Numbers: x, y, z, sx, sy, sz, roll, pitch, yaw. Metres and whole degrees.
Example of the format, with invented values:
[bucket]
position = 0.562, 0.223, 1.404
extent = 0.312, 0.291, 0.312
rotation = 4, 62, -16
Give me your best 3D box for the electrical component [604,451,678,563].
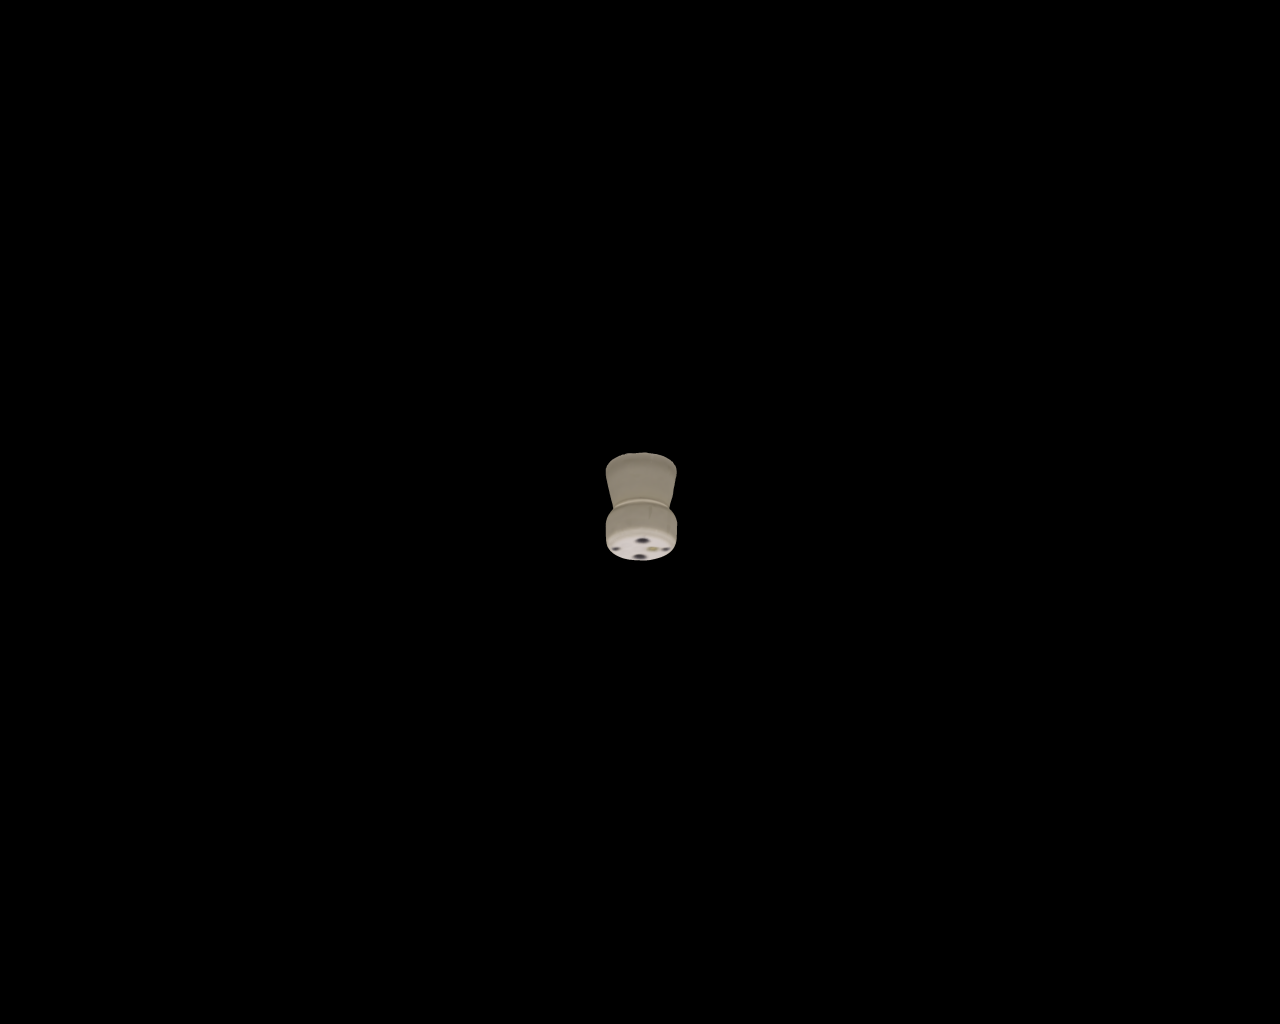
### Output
[electrical component]
position = 0.001, -0.003, 0.650
extent = 0.045, 0.055, 0.044
rotation = 0, -27, 0
